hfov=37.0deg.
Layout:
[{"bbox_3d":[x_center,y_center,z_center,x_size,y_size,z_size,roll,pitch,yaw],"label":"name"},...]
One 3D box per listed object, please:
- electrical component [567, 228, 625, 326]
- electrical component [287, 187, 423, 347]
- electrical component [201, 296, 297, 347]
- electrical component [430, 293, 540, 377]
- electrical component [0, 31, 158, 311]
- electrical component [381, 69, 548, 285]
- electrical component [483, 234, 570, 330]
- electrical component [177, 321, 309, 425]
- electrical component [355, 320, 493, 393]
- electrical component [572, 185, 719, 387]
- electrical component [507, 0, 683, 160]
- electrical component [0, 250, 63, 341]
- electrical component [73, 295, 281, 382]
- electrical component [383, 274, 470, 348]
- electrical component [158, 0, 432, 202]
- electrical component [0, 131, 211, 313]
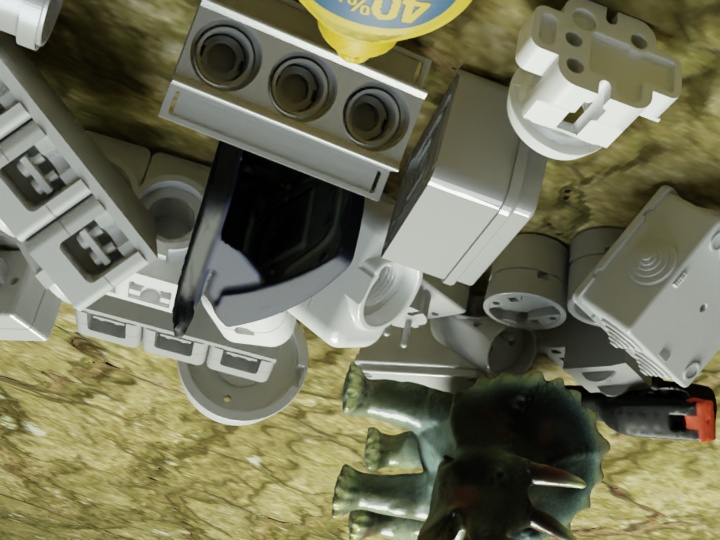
[{"bbox_3d":[0.163,0.006,0.702,0.055,0.047,0.055,10,154,5],"label":"electrical component"},{"bbox_3d":[0.000,0.000,0.688,0.059,0.095,0.054,37,-161,33],"label":"electrical component"},{"bbox_3d":[-0.069,-0.004,0.733,0.054,0.095,0.059,6,153,14],"label":"electrical component"},{"bbox_3d":[0.105,0.043,0.791,0.079,0.044,0.077,-14,-158,-24],"label":"electrical component"},{"bbox_3d":[-0.186,-0.058,0.608,0.150,0.062,0.089,55,180,-21],"label":"electrical component"},{"bbox_3d":[0.060,-0.048,0.606,0.057,0.078,0.113,19,153,-6],"label":"electrical component"},{"bbox_3d":[0.114,0.008,0.726,0.055,0.047,0.055,10,154,5],"label":"electrical component"},{"bbox_3d":[-0.101,0.079,0.906,0.108,0.108,0.060,16,160,-7],"label":"electrical component"},{"bbox_3d":[0.066,0.081,0.884,0.109,0.056,0.108,1,151,23],"label":"electrical component"},{"bbox_3d":[0.189,0.012,0.644,0.100,0.099,0.048,38,-178,-41],"label":"electrical component"},{"bbox_3d":[0.107,-0.090,0.525,0.078,0.058,0.057,18,151,-11],"label":"electrical component"},{"bbox_3d":[-0.237,0.008,0.678,0.066,0.047,0.076,-1,151,26],"label":"electrical component"},{"bbox_3d":[-0.129,0.019,0.812,0.150,0.089,0.061,16,154,-6],"label":"electrical component"},{"bbox_3d":[0.031,0.016,0.748,0.047,0.075,0.083,-13,144,41],"label":"electrical component"},{"bbox_3d":[-0.035,-0.095,0.563,0.121,0.078,0.063,20,-178,-15],"label":"electrical component"},{"bbox_3d":[-0.176,-0.039,0.716,0.150,0.089,0.061,16,154,-7],"label":"electrical component"}]
